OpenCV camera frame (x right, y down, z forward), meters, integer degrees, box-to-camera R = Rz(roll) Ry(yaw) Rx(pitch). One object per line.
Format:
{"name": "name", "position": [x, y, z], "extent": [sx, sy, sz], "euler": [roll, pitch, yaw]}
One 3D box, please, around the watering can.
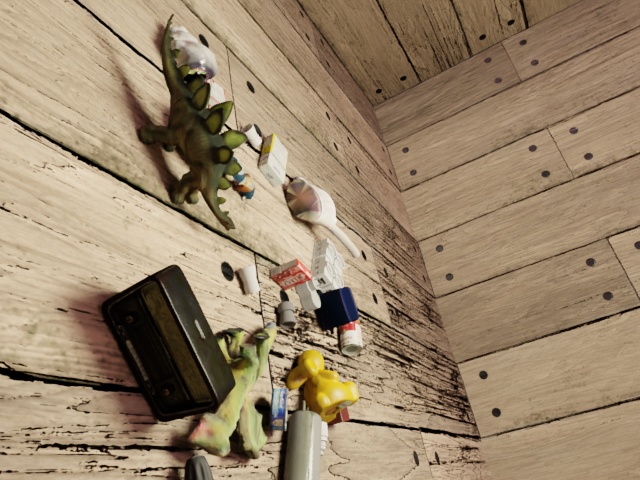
{"name": "watering can", "position": [0.005, -0.087, 1.724], "extent": [0.352, 0.103, 0.224], "euler": [54, 16, 18]}

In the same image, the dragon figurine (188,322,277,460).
{"name": "dragon figurine", "position": [-0.144, 0.302, 1.021], "extent": [0.409, 0.122, 0.244], "euler": [11, 75, -74]}

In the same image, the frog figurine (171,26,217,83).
{"name": "frog figurine", "position": [-0.338, -0.496, 1.360], "extent": [0.137, 0.121, 0.161], "euler": [6, 72, -46]}
